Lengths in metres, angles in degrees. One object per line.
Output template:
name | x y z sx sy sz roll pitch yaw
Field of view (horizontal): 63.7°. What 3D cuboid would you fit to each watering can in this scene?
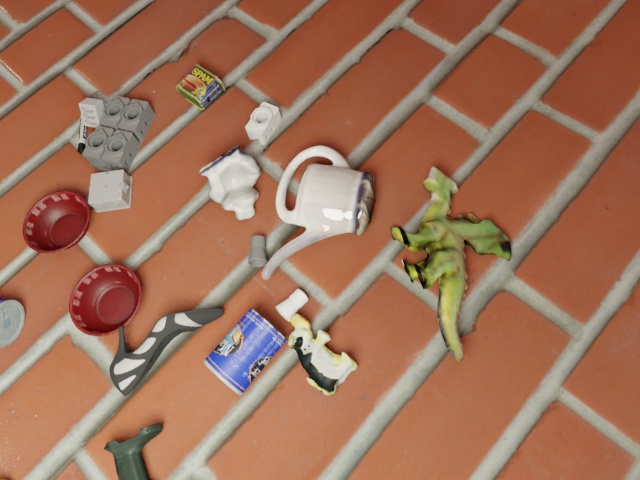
watering can | 0.003 -0.058 1.149 0.224 0.102 0.354 9 66 9

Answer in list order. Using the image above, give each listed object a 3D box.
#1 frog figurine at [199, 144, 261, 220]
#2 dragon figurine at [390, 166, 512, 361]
frog figurine | -0.196 -0.130 1.221 0.139 0.122 0.158 -37 104 -19
dragon figurine | 0.296 0.027 1.089 0.243 0.120 0.417 -16 66 -10
